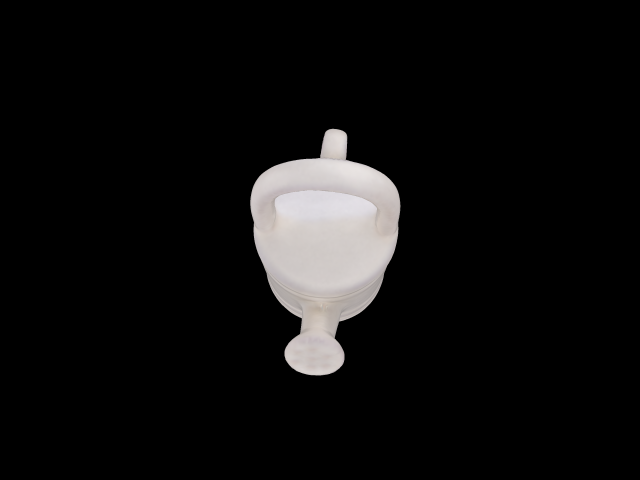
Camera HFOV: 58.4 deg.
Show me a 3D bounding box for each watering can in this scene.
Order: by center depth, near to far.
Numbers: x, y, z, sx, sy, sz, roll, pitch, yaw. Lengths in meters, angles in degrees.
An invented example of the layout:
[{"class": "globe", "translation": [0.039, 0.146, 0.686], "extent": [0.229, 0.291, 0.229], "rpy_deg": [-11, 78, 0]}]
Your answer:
[{"class": "watering can", "translation": [0.006, 0.001, 0.400], "extent": [0.101, 0.194, 0.173], "rpy_deg": [-16, 73, -5]}]
